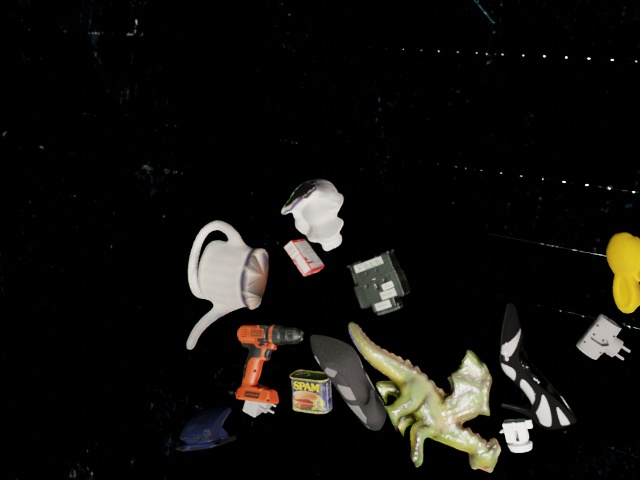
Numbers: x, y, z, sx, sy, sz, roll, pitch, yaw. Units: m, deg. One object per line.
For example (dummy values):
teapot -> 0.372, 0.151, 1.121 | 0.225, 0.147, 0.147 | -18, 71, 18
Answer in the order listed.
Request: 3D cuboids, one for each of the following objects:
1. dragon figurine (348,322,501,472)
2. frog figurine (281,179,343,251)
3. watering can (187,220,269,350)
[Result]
dragon figurine -> 0.249, 0.322, 1.118 | 0.242, 0.122, 0.413 | -27, 82, 5
frog figurine -> 0.004, -0.061, 1.218 | 0.136, 0.125, 0.158 | -41, 112, 12
watering can -> -0.244, 0.127, 1.316 | 0.225, 0.104, 0.346 | 8, 94, 24
